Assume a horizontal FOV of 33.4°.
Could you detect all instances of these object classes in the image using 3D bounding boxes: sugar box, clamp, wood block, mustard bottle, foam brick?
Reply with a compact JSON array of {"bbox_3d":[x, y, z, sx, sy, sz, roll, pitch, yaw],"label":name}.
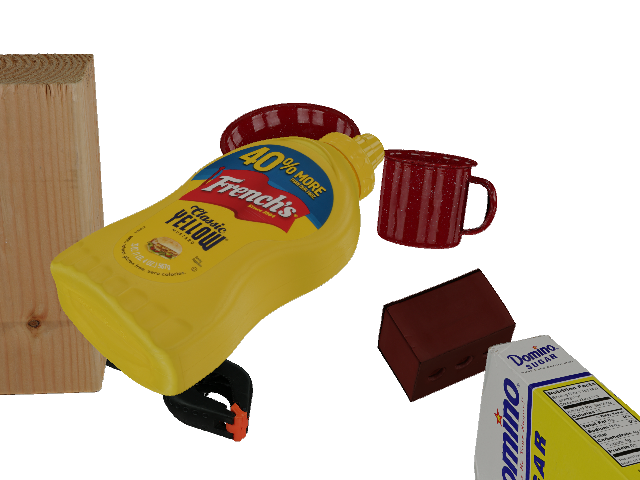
[{"bbox_3d":[0.138,0.129,0.522,0.048,0.093,0.176,-9,27,-23],"label":"sugar box"},{"bbox_3d":[-0.108,0.117,0.968,0.120,0.039,0.172,-30,47,-33],"label":"clamp"},{"bbox_3d":[-0.191,-0.011,0.696,0.090,0.206,0.090,-1,21,-6],"label":"wood block"},{"bbox_3d":[-0.036,-0.005,0.556,0.096,0.058,0.191,32,53,34],"label":"mustard bottle"},{"bbox_3d":[0.085,0.065,0.730,0.078,0.051,0.053,-20,-35,-18],"label":"foam brick"}]

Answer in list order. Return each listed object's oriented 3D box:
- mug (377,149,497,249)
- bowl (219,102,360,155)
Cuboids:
[{"bbox_3d":[0.109,-0.037,1.009,0.117,0.081,0.093,10,12,18],"label":"mug"},{"bbox_3d":[-0.034,-0.096,1.234,0.162,0.055,0.162,-2,37,1],"label":"bowl"}]
